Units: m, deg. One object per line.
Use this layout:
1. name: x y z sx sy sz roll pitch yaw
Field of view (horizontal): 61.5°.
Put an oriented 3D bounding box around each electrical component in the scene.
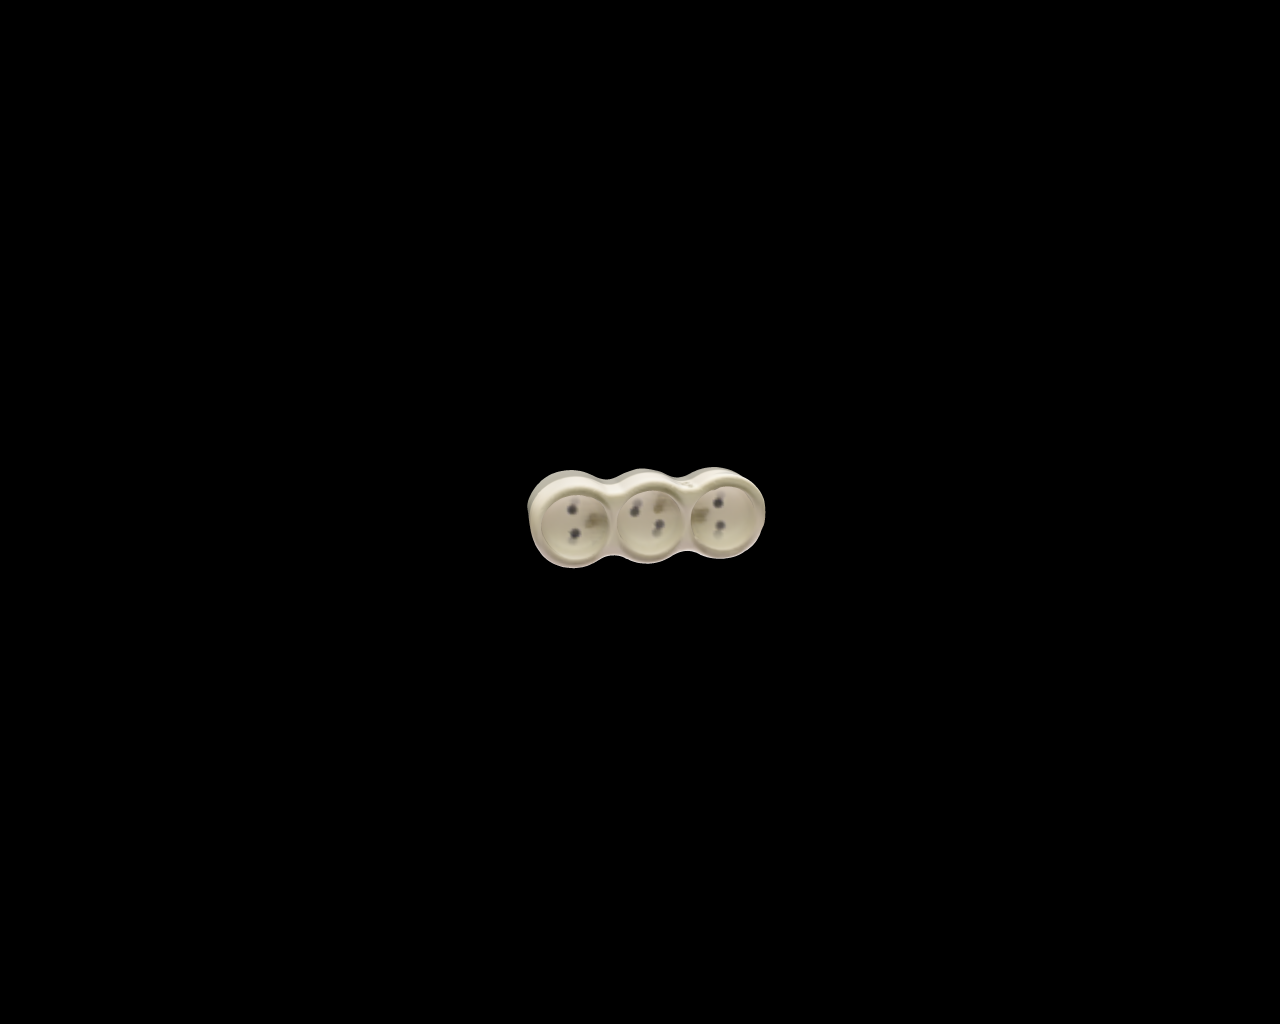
1. electrical component: 0.001 -0.003 0.650 0.138 0.052 0.074 -3 16 -9
